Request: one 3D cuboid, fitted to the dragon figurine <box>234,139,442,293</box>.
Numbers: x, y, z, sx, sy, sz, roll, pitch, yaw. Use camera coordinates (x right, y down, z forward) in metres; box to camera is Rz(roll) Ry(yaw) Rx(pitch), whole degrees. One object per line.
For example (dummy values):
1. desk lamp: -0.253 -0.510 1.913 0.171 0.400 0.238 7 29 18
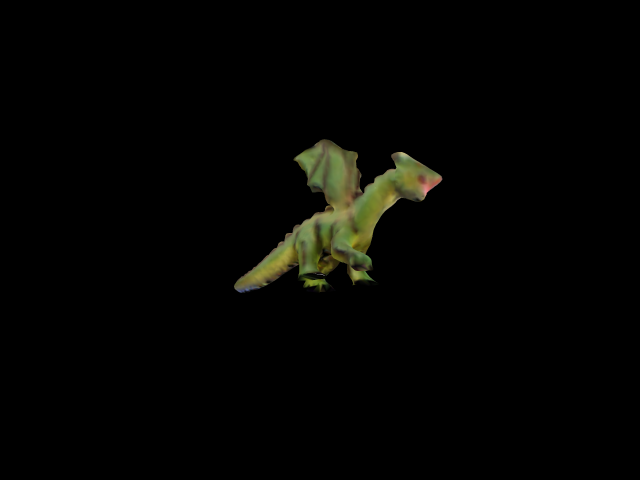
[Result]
1. dragon figurine: 0.003 -0.043 0.850 0.408 0.246 0.121 -9 -17 33
